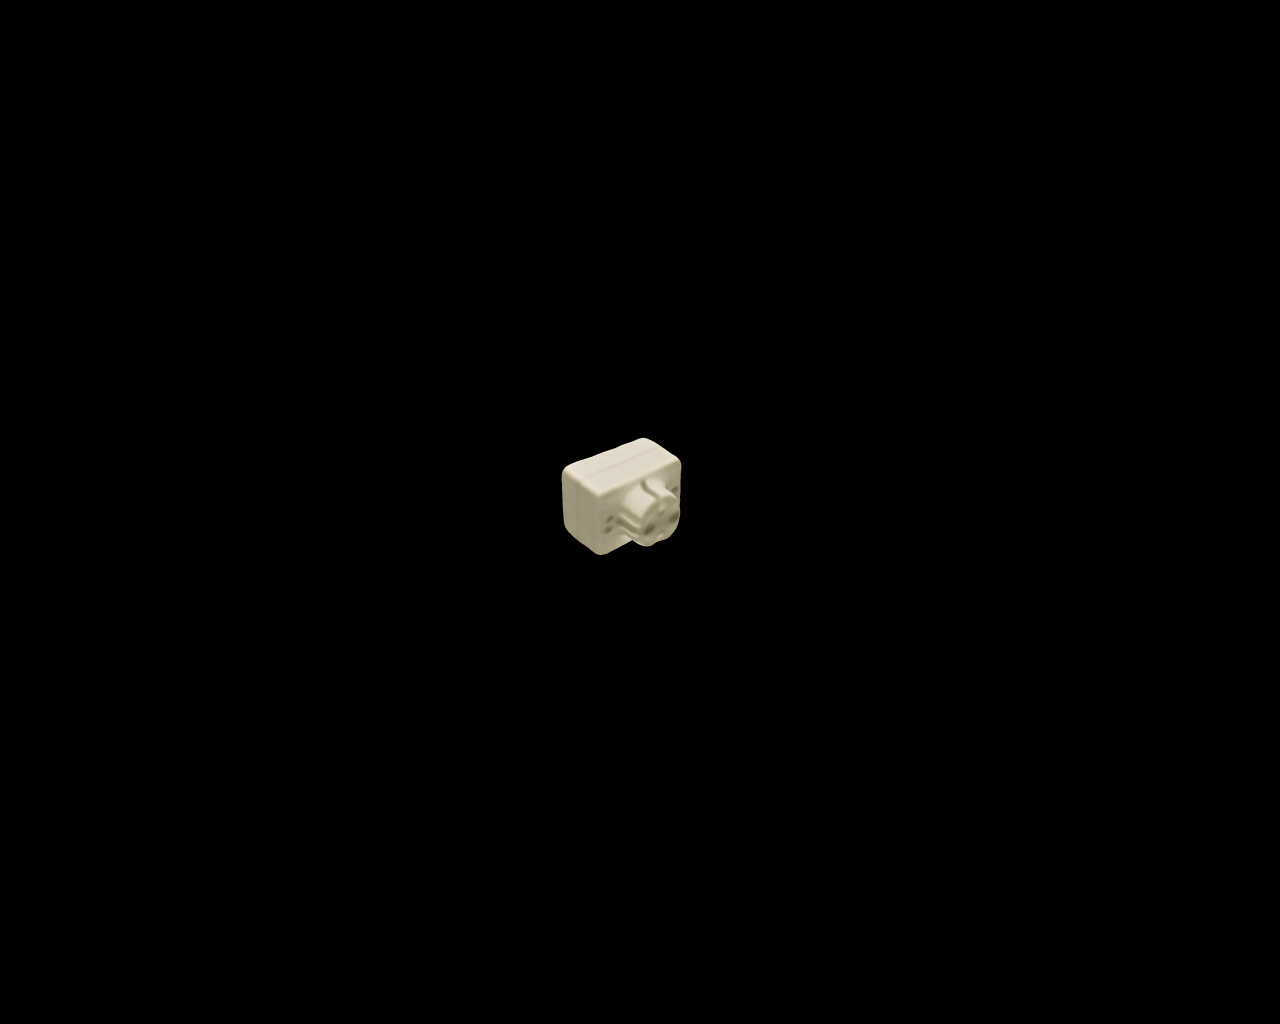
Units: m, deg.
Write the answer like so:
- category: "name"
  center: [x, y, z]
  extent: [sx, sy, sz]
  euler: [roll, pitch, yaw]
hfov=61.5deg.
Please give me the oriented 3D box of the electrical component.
- category: "electrical component"
  center: [0.001, -0.003, 0.650]
  extent: [0.066, 0.047, 0.077]
  euler: [-24, 41, -31]
